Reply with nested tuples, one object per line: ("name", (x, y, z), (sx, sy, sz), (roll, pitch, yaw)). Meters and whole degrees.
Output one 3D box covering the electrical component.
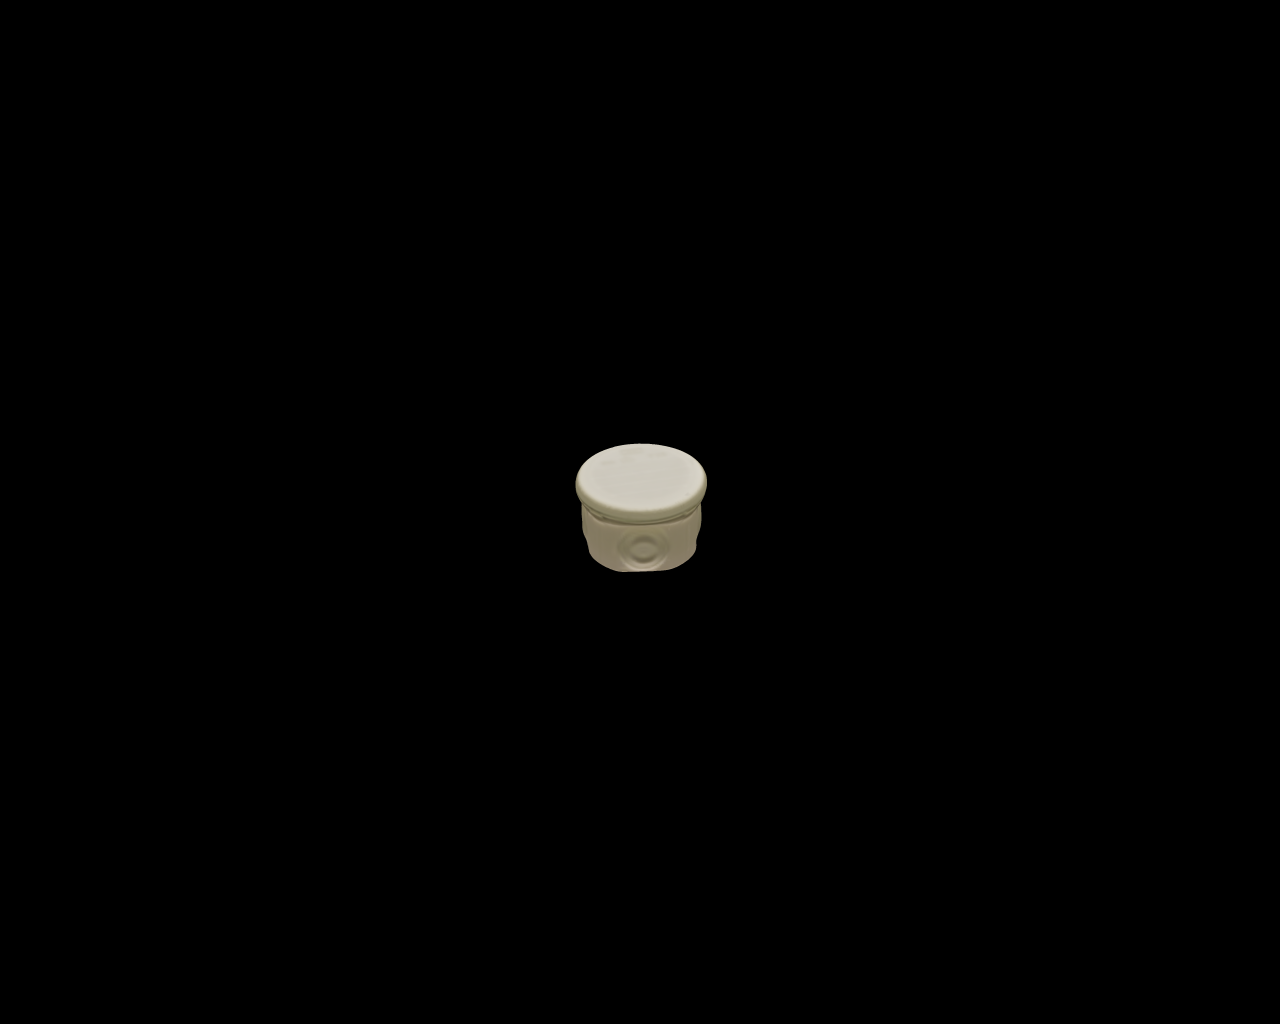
("electrical component", (0.001, -0.003, 0.650), (0.080, 0.050, 0.080), (0, 34, 0))
